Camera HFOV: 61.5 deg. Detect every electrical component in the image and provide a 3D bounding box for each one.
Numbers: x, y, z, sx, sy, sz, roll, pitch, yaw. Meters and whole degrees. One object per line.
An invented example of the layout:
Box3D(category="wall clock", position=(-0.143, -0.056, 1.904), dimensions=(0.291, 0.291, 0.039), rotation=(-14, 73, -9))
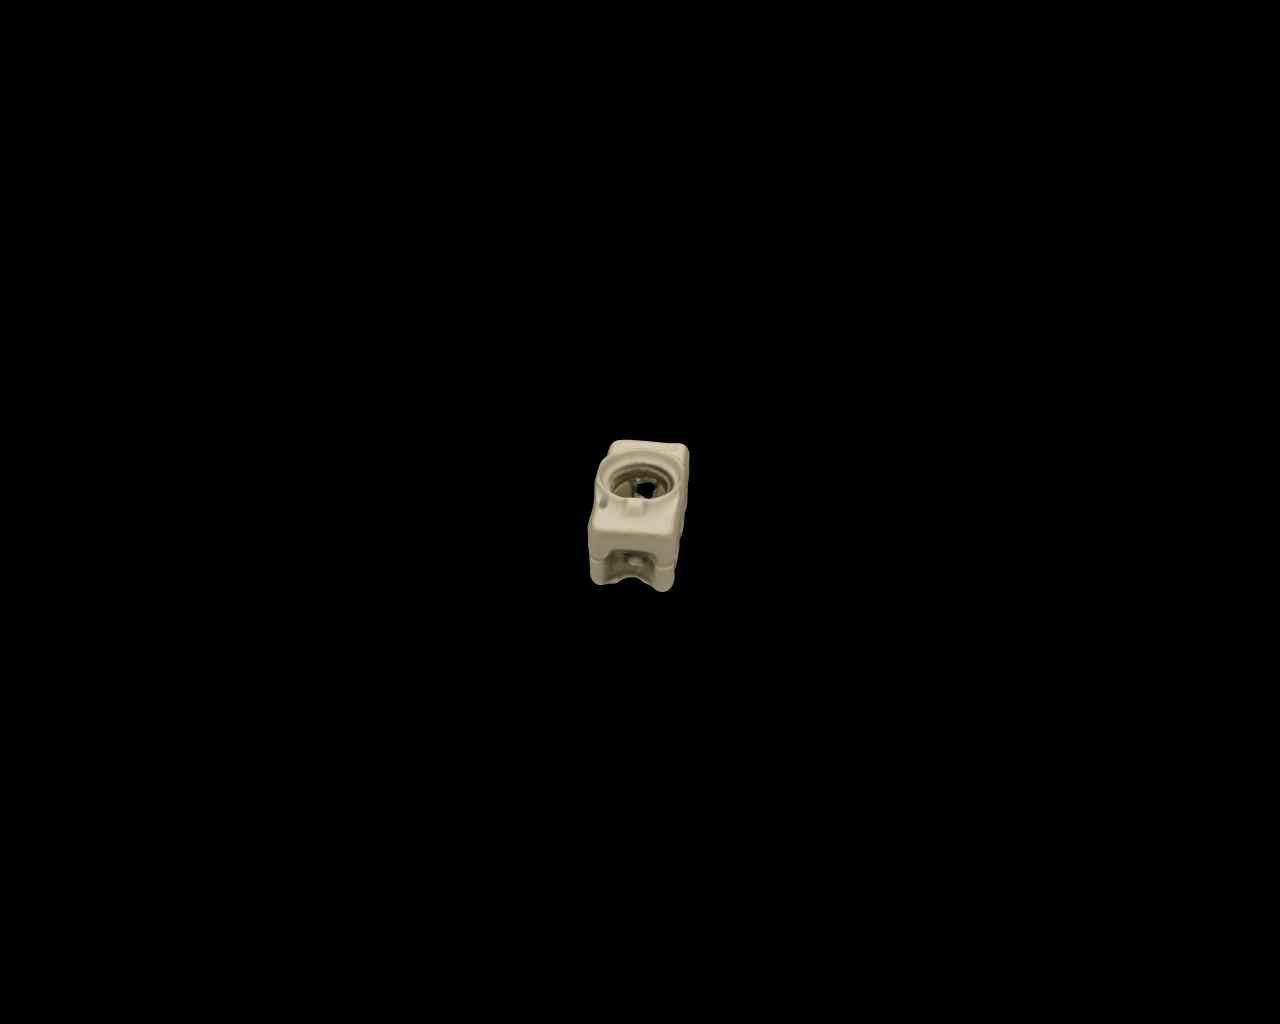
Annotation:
Box3D(category="electrical component", position=(0.001, -0.003, 0.650), dimensions=(0.050, 0.055, 0.090), rotation=(5, 40, 6))
